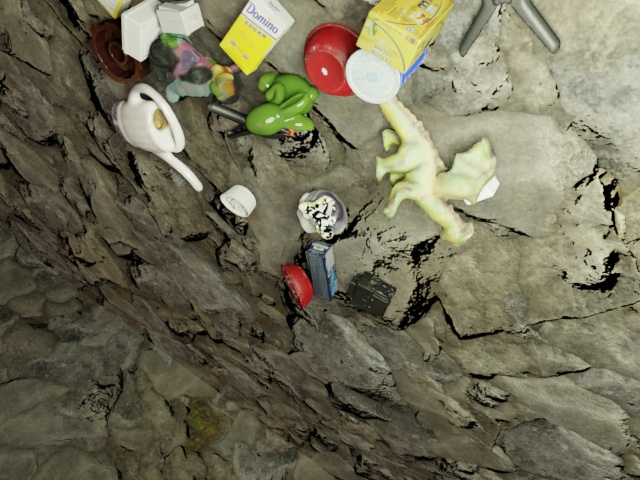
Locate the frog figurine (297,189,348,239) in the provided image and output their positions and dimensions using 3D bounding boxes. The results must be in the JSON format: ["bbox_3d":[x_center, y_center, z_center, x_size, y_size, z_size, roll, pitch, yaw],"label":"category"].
[{"bbox_3d":[0.004,-0.068,1.361,0.137,0.123,0.159,30,179,-3],"label":"frog figurine"}]

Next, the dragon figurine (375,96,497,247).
[{"bbox_3d":[0.233,-0.164,1.042,0.243,0.124,0.403,2,117,29],"label":"dragon figurine"}]

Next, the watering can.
[{"bbox_3d":[-0.472,-0.292,1.492,0.225,0.106,0.340,12,135,32],"label":"watering can"}]
